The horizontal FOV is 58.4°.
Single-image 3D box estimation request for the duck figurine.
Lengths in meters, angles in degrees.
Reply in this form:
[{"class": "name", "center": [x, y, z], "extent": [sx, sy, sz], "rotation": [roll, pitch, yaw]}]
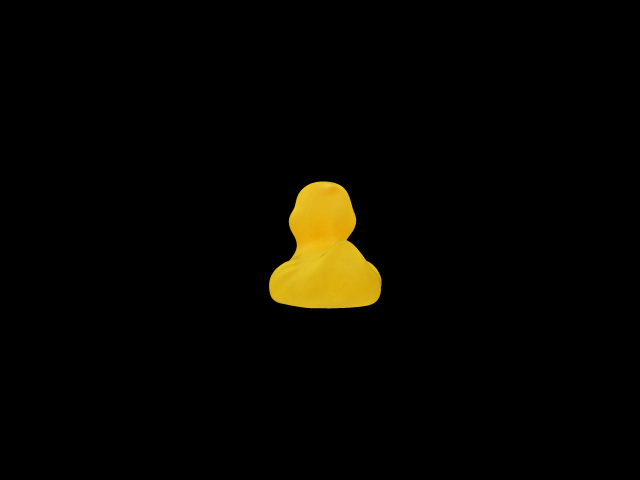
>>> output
[{"class": "duck figurine", "center": [0.004, 0.001, 0.400], "extent": [0.078, 0.086, 0.104], "rotation": [0, 0, -15]}]
